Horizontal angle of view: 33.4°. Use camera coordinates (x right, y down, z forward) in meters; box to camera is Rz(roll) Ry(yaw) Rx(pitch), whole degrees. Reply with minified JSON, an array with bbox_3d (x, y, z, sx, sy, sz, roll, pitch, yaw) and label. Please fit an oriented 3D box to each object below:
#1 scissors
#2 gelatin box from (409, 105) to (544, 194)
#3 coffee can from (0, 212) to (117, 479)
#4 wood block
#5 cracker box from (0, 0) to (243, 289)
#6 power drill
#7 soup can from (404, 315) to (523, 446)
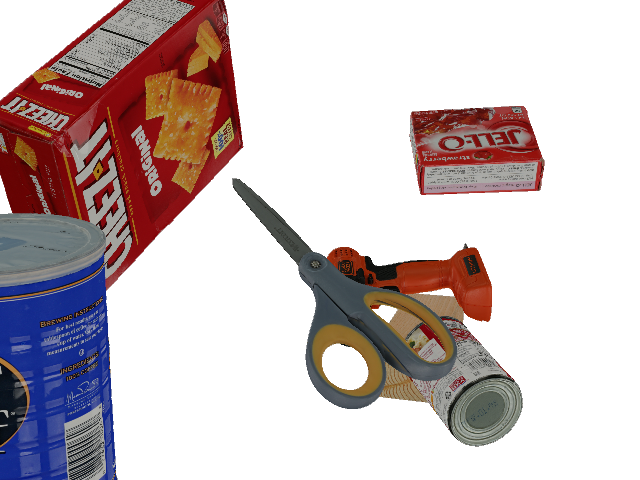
[{"bbox_3d":[-0.010,0.033,0.652,0.202,0.016,0.096,32,53,25],"label":"scissors"},{"bbox_3d":[0.113,-0.067,0.780,0.089,0.030,0.073,-3,39,0],"label":"gelatin box"},{"bbox_3d":[-0.157,0.067,0.540,0.103,0.140,0.103,0,17,0],"label":"coffee can"},{"bbox_3d":[0.151,0.155,1.587,0.091,0.090,0.205,4,18,16],"label":"wood block"},{"bbox_3d":[-0.148,-0.083,0.833,0.072,0.164,0.213,20,49,22],"label":"cracker box"},{"bbox_3d":[0.097,0.060,1.221,0.187,0.057,0.184,-1,28,-1],"label":"power drill"},{"bbox_3d":[0.117,0.116,0.896,0.068,0.068,0.102,0,24,-21],"label":"soup can"}]
